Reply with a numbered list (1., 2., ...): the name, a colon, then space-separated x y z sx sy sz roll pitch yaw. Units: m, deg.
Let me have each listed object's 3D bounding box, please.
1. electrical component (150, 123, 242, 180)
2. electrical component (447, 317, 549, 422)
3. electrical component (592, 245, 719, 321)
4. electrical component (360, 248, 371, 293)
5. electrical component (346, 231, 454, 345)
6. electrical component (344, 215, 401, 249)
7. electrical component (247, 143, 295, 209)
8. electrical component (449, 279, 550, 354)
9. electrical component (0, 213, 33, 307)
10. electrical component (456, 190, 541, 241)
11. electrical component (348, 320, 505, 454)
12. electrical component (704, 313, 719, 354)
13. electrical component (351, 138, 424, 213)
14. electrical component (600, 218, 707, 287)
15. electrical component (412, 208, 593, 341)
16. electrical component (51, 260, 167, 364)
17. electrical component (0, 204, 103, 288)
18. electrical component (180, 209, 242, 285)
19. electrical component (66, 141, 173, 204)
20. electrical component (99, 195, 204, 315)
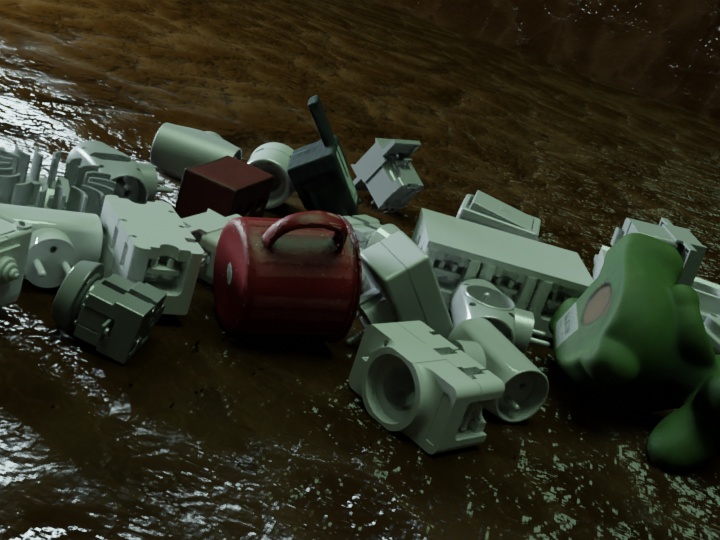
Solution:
1. electrical component: -0.153 -0.113 1.047 0.077 0.043 0.079 20 20 5
2. electrical component: 0.082 0.070 0.768 0.079 0.044 0.077 7 23 -29
3. electrical component: 0.275 0.031 1.008 0.121 0.063 0.078 19 20 3
4. electrical component: 0.000 0.000 0.887 0.065 0.044 0.044 18 19 -13
5. electrical component: 0.020 0.029 0.794 0.076 0.083 0.047 -29 36 -10
6. electrical component: 0.008 -0.022 0.945 0.055 0.048 0.066 23 19 36
7. electrical component: -0.086 -0.089 1.027 0.055 0.055 0.047 19 24 2
8. electrical component: 0.113 0.045 0.858 0.079 0.044 0.077 16 20 -7
9. electrical component: -0.250 -0.006 0.657 0.096 0.061 0.062 23 21 14
10. electrical component: 0.139 -0.033 1.062 0.096 0.061 0.061 20 20 5
11. electrical component: 0.039 0.075 0.708 0.056 0.050 0.089 -2 28 -43
12. electrical component: 0.339 0.090 0.917 0.078 0.057 0.113 11 21 -19
13. electrical component: 0.031 -0.099 1.125 0.042 0.081 0.063 -5 59 -46
14. electrical component: 0.237 0.021 0.915 0.063 0.121 0.078 13 21 -7
15. electrical component: 0.117 0.008 0.935 0.150 0.061 0.089 16 20 -7
16. electrical component: -0.160 0.024 0.679 0.055 0.048 0.066 26 20 1
17. electrical component: -0.214 -0.013 0.730 0.077 0.044 0.079 5 24 -32
18. electrical component: -0.109 -0.012 0.822 0.064 0.042 0.081 27 22 19
19. electrical component: -0.197 -0.073 0.905 0.079 0.043 0.077 2 25 -37
20. electrical component: -0.151 -0.007 0.753 0.050 0.055 0.089 6 24 -31
